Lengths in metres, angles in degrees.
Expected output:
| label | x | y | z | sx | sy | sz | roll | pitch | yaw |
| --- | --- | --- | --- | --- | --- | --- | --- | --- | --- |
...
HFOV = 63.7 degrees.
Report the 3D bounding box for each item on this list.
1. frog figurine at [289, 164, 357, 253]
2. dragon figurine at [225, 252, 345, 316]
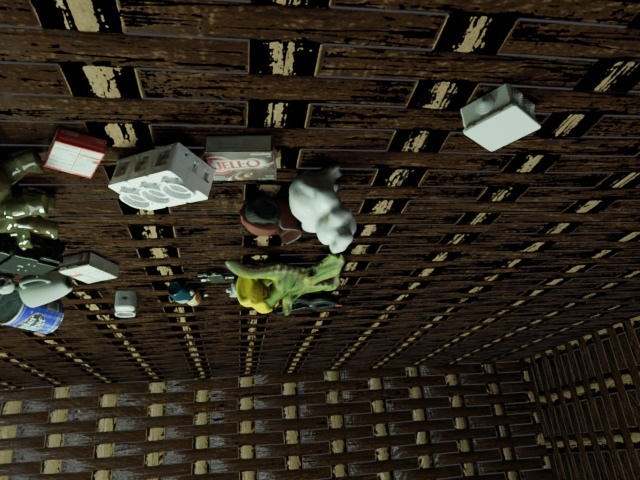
| label | x | y | z | sx | sy | sz | roll | pitch | yaw |
| --- | --- | --- | --- | --- | --- | --- | --- | --- | --- |
| frog figurine | 0.003 | -0.048 | 0.944 | 0.122 | 0.162 | 0.135 | 6 | 153 | -19 |
| dragon figurine | -0.054 | 0.080 | 1.350 | 0.242 | 0.124 | 0.404 | -28 | 154 | 8 |
